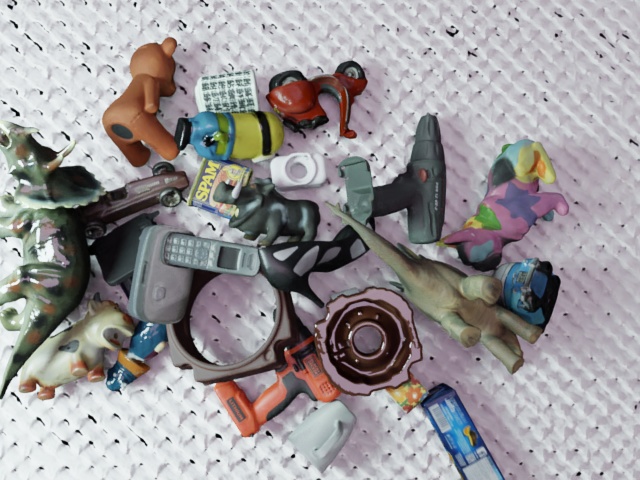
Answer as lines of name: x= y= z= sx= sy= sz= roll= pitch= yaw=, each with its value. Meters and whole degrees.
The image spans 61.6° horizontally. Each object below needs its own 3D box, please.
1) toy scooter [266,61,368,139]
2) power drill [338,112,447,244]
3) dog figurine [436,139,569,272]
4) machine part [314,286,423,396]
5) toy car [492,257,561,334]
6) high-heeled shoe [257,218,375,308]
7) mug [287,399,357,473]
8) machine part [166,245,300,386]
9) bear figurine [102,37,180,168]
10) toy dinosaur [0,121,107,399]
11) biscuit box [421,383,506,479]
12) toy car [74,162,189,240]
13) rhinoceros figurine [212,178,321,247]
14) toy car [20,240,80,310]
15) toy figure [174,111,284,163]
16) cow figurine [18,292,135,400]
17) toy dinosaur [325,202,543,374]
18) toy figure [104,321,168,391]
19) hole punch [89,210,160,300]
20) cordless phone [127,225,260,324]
toy scooter: x=0.003 y=-0.233 z=0.942 sx=0.184 sy=0.075 sz=0.135 roll=-13 pitch=88 yaw=-8
power drill: x=0.131 y=-0.104 z=0.907 sx=0.207 sy=0.086 sz=0.232 roll=-6 pitch=92 yaw=-41
dog figurine: x=0.299 y=-0.054 z=0.928 sx=0.219 sy=0.108 sz=0.191 roll=-22 pitch=88 yaw=-1
machine part: x=0.076 y=0.161 z=0.866 sx=0.179 sy=0.056 sz=0.179 roll=0 pitch=87 yaw=2
toy car: x=0.341 y=0.087 z=0.914 sx=0.103 sy=0.161 sz=0.109 roll=14 pitch=74 yaw=37
high-heeled shoe: x=-0.002 y=-0.003 z=0.875 sx=0.145 sy=0.086 sz=0.249 roll=47 pitch=49 yaw=-18
mug: x=0.011 y=0.317 z=0.891 sx=0.081 sy=0.109 sz=0.107 roll=43 pitch=71 yaw=5
machine part: x=-0.144 y=0.121 z=0.873 sx=0.202 sy=0.087 sz=0.201 roll=-15 pitch=72 yaw=4
bear figurine: x=-0.288 y=-0.240 z=0.920 sx=0.120 sy=0.131 sz=0.196 roll=-7 pitch=52 yaw=29
toy dinosaur: x=-0.417 y=0.031 z=0.817 sx=0.192 sy=0.131 sz=0.404 roll=-5 pitch=93 yaw=11
biscuit box: x=0.244 y=0.347 z=0.917 sx=0.059 sy=0.063 sz=0.202 roll=-29 pitch=87 yaw=-4
toy car: x=-0.322 y=-0.072 z=0.906 sx=0.202 sy=0.053 sz=0.089 roll=-23 pitch=48 yaw=-2
rhinoceros figurine: x=-0.085 y=-0.046 z=0.890 sx=0.190 sy=0.073 sz=0.112 roll=13 pitch=96 yaw=-27
toy car: x=-0.457 y=0.029 z=0.907 sx=0.073 sy=0.056 sz=0.201 roll=-14 pitch=87 yaw=-4
toy figure: x=-0.145 y=-0.173 z=0.888 sx=0.180 sy=0.089 sz=0.082 roll=2 pitch=55 yaw=-31
cow figurine: x=-0.393 y=0.170 z=0.883 sx=0.195 sy=0.085 sz=0.127 roll=-23 pitch=60 yaw=8
toy dinosaur: x=0.195 y=0.085 z=0.846 sx=0.470 sy=0.199 sz=0.105 roll=40 pitch=85 yaw=-32
toy figure: x=-0.302 y=0.188 z=0.904 sx=0.057 sy=0.064 sz=0.154 roll=35 pitch=90 yaw=-38
hole punch: x=-0.306 y=0.031 z=0.909 sx=0.142 sy=0.092 sz=0.116 roll=-33 pitch=56 yaw=-4
cordless phone: x=-0.188 y=0.059 z=0.818 sx=0.184 sy=0.089 sz=0.146 roll=10 pitch=83 yaw=-15
